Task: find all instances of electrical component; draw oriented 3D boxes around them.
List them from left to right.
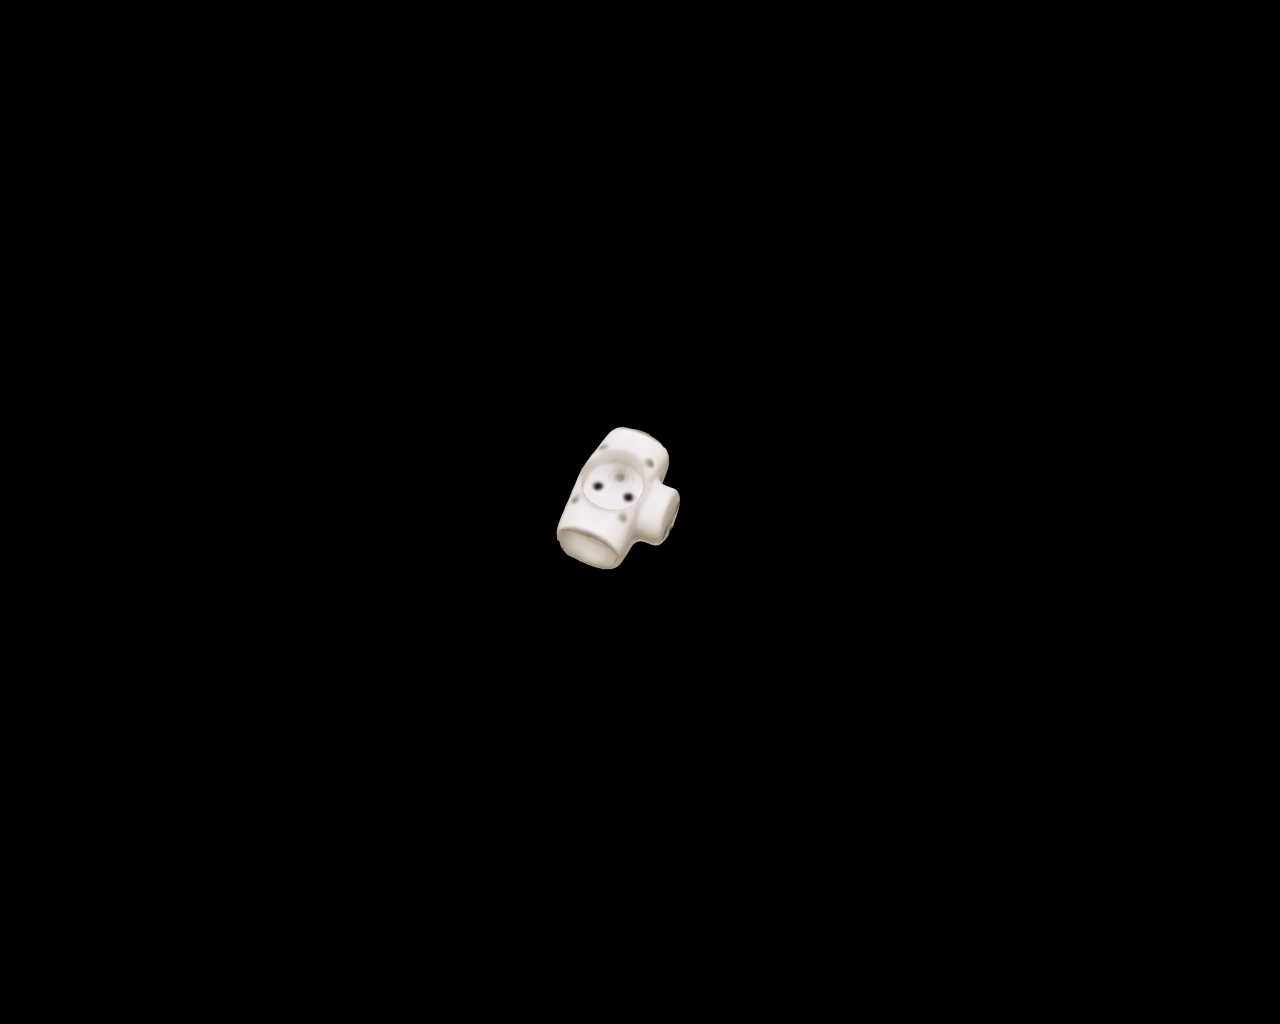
[{"bbox_3d":[0.001,-0.003,0.650,0.079,0.077,0.044,21,-28,12],"label":"electrical component"}]
